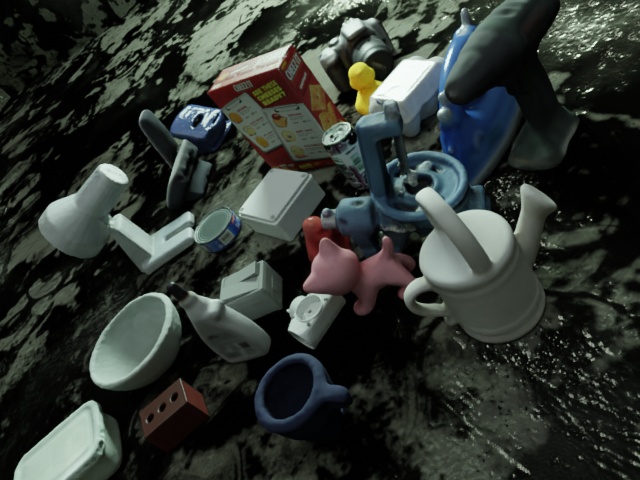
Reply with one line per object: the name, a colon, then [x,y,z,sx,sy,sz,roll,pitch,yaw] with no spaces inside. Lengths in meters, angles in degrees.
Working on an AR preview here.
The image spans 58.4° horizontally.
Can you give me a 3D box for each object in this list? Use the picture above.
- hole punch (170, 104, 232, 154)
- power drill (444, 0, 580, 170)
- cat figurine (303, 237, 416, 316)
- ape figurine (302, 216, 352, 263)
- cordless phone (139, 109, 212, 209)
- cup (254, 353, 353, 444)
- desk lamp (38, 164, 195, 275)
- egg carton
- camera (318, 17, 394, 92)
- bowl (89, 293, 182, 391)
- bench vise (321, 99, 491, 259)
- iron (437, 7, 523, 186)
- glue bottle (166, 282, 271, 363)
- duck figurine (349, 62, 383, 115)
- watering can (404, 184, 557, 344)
hole punch: [-0.272,-0.260,1.315,0.100,0.091,0.109,-5,50,37]
power drill: [0.245,-0.188,0.704,0.075,0.209,0.230,7,58,44]
cat figurine: [0.046,0.037,0.727,0.127,0.118,0.067,-26,40,19]
ape figurine: [0.007,0.003,0.815,0.075,0.092,0.078,1,54,41]
cordless phone: [-0.321,-0.169,1.189,0.094,0.186,0.147,-24,40,21]
cup: [-0.001,0.186,0.638,0.117,0.095,0.092,-10,47,34]
desk lamp: [-0.382,-0.033,1.084,0.203,0.214,0.117,-34,38,10]
egg carton: [0.152,-0.241,0.950,0.150,0.070,0.107,-51,38,-12]
camera: [0.075,-0.357,1.105,0.143,0.101,0.136,-34,38,9]
bowl: [-0.276,0.171,0.906,0.167,0.075,0.167,-23,41,22]
bench vise: [0.082,-0.060,0.707,0.207,0.220,0.121,-30,39,14]
iron: [0.205,-0.200,0.804,0.118,0.142,0.258,-5,50,37]
glue bottle: [-0.144,0.108,0.774,0.078,0.174,0.037,-18,43,27]
duck figurine: [0.085,-0.277,1.029,0.077,0.086,0.104,-33,38,10]
watering can: [0.160,0.011,0.591,0.173,0.195,0.100,-49,38,-10]
